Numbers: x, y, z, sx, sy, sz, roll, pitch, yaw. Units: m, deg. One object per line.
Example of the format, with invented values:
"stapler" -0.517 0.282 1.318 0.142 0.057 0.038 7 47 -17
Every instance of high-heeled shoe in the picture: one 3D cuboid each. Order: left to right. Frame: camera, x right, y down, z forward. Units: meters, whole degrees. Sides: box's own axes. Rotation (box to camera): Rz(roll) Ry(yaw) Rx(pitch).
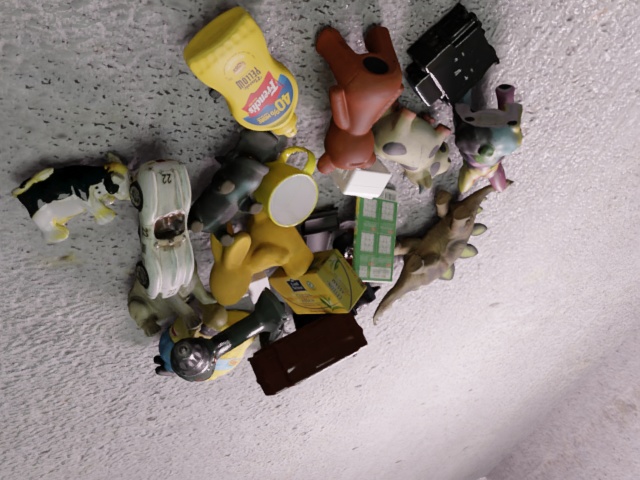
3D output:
"high-heeled shoe" -0.069 0.209 1.166 0.145 0.086 0.248 0 141 -27

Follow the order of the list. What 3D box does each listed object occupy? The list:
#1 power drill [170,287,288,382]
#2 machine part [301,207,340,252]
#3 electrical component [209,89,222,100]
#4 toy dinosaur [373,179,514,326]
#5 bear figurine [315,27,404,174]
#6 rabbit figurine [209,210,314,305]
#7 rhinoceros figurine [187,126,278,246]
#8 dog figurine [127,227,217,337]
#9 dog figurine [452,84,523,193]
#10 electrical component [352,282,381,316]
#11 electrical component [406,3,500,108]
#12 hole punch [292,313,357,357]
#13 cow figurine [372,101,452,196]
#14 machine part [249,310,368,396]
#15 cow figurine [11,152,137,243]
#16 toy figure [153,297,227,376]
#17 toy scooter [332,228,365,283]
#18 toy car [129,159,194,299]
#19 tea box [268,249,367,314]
"power drill" -0.157 0.167 0.915 0.207 0.086 0.232 -37 168 -26
"machine part" -0.002 -0.003 1.021 0.084 0.039 0.138 -16 138 -26
"electrical component" -0.125 -0.231 0.709 0.094 0.021 0.063 -44 139 17
"toy dinosaur" 0.239 0.036 1.169 0.198 0.105 0.471 16 127 -47
"bear figurine" 0.049 -0.198 0.801 0.120 0.132 0.195 -12 153 -20
"rabbit figurine" -0.115 0.031 0.888 0.173 0.122 0.162 -45 142 -14
"rhinoceros figurine" -0.127 -0.082 0.794 0.073 0.112 0.190 27 112 -29
"dog figurine" -0.270 0.045 0.877 0.172 0.121 0.190 -13 114 10
"dog figurine" 0.290 -0.152 0.944 0.109 0.192 0.219 -3 135 12
"electrical component" 0.082 0.118 1.157 0.119 0.047 0.075 -36 -167 -36
"electrical component" 0.202 -0.277 0.843 0.134 0.058 0.114 -43 138 14
"hole punch" 0.008 0.198 1.175 0.116 0.142 0.092 -32 139 20
"cow figurine" 0.161 -0.154 0.927 0.195 0.086 0.127 12 119 -43
"machine part" -0.026 0.209 1.009 0.201 0.087 0.201 -24 169 -18
"cow figurine" -0.315 -0.071 0.727 0.167 0.068 0.098 -24 135 -10
"toy figure" -0.250 0.182 1.028 0.089 0.082 0.180 5 125 -55
"toy scooter" 0.086 0.021 1.074 0.135 0.075 0.183 -37 152 -22
"toy car" -0.215 -0.011 0.743 0.073 0.056 0.201 -20 121 -45
"tea box" -0.009 0.079 0.981 0.098 0.170 0.068 50 60 -17
